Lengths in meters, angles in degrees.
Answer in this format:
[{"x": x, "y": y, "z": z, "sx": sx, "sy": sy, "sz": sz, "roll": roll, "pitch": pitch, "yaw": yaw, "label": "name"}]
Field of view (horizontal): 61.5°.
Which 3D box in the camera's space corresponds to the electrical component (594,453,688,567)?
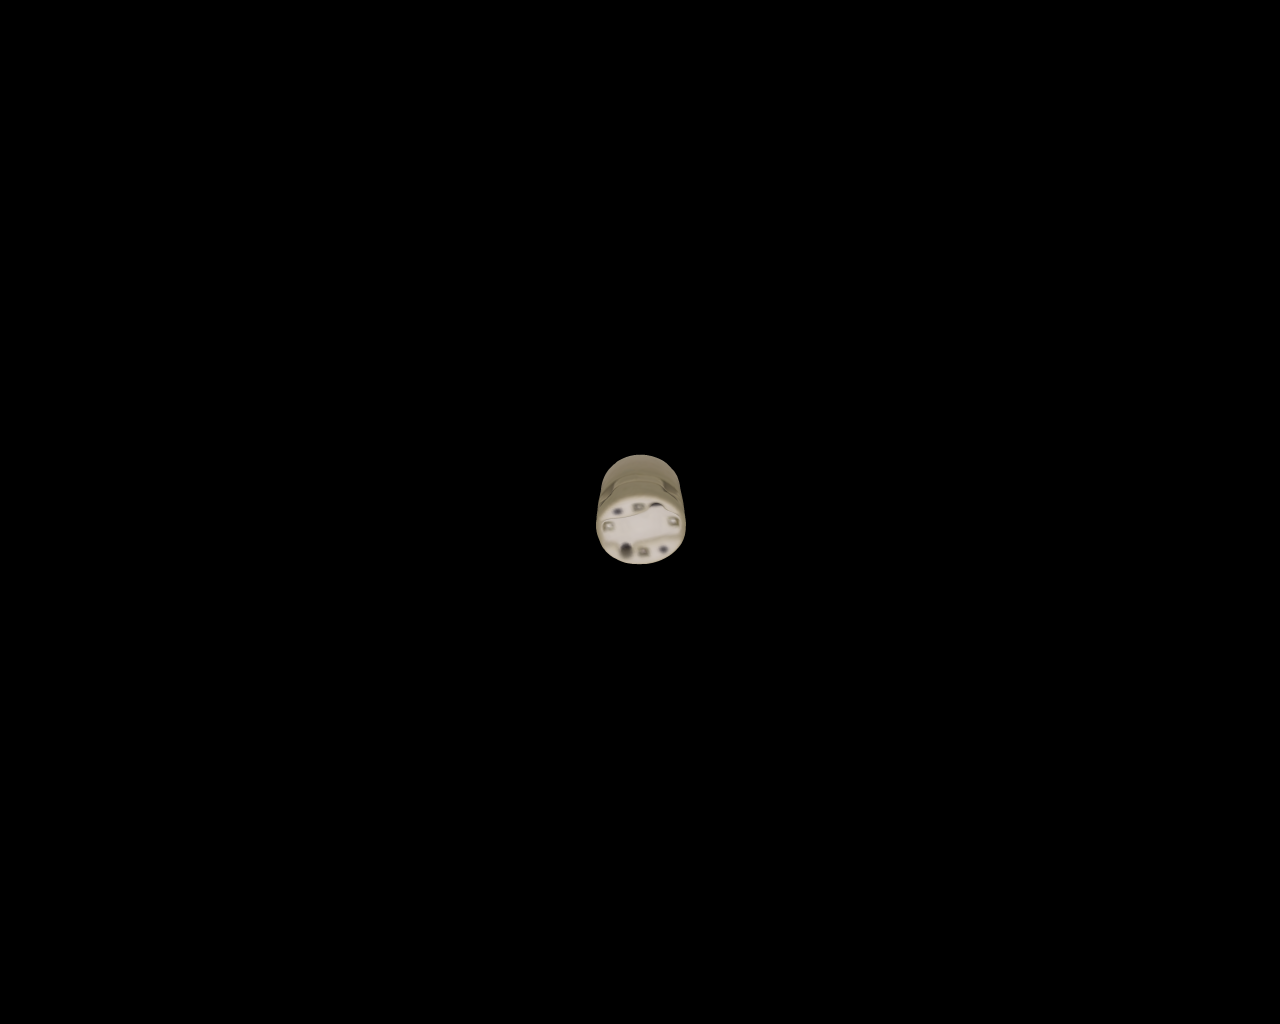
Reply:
[{"x": 0.001, "y": -0.003, "z": 0.650, "sx": 0.055, "sy": 0.055, "sz": 0.047, "roll": 0, "pitch": 37, "yaw": 0, "label": "electrical component"}]
